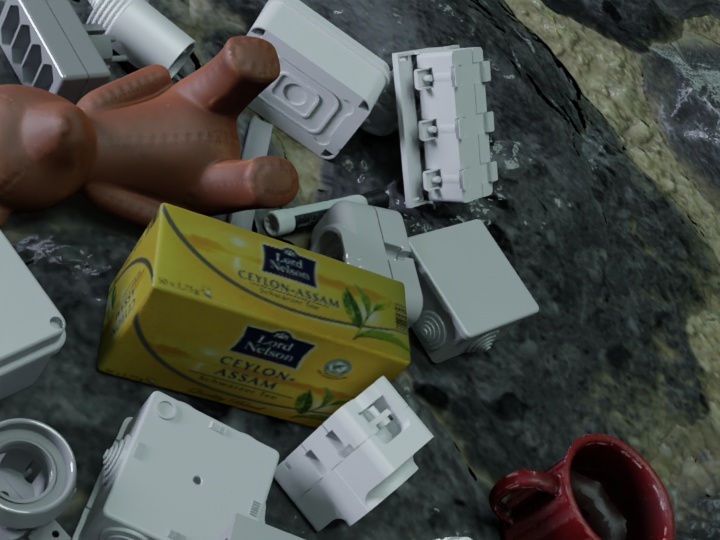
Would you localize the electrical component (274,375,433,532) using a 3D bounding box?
[{"bbox_3d":[-0.003,0.116,0.652,0.055,0.089,0.050,50,43,8],"label":"electrical component"}]

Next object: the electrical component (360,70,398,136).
[{"bbox_3d":[0.022,-0.147,0.903,0.048,0.062,0.048,20,47,-23],"label":"electrical component"}]

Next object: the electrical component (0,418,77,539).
[{"bbox_3d":[-0.179,0.111,0.549,0.078,0.057,0.058,47,42,5],"label":"electrical component"}]

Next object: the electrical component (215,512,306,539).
[{"bbox_3d":[0.001,0.207,0.516,0.186,0.060,0.105,26,45,-17],"label":"electrical component"}]

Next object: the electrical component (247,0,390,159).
[{"bbox_3d":[-0.042,-0.153,0.850,0.113,0.078,0.057,34,46,-9],"label":"electrical component"}]

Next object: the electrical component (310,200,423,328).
[{"bbox_3d":[0.000,0.000,0.775,0.059,0.053,0.095,10,52,-31],"label":"electrical component"}]

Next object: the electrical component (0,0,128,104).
[{"bbox_3d":[-0.200,-0.153,0.755,0.076,0.047,0.083,-16,67,-44],"label":"electrical component"}]

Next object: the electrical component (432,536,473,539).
[{"bbox_3d":[0.052,0.182,0.653,0.040,0.078,0.040,9,53,-12],"label":"electrical component"}]

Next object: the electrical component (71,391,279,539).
[{"bbox_3d":[-0.100,0.127,0.602,0.100,0.048,0.099,29,45,-14],"label":"electrical component"}]

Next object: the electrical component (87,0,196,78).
[{"bbox_3d":[-0.168,-0.179,0.802,0.081,0.043,0.043,38,42,-5],"label":"electrical component"}]

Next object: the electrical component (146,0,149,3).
[{"bbox_3d":[-0.174,-0.229,0.821,0.044,0.065,0.044,14,35,-10],"label":"electrical component"}]

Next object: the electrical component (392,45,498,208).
[{"bbox_3d":[0.069,-0.117,0.867,0.079,0.063,0.121,-20,109,-44],"label":"electrical component"}]

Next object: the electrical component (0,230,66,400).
[{"bbox_3d":[-0.225,0.017,0.590,0.078,0.057,0.113,-28,76,-46],"label":"electrical component"}]

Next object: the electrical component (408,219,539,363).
[{"bbox_3d":[0.074,0.016,0.820,0.100,0.048,0.099,-16,67,-43],"label":"electrical component"}]
